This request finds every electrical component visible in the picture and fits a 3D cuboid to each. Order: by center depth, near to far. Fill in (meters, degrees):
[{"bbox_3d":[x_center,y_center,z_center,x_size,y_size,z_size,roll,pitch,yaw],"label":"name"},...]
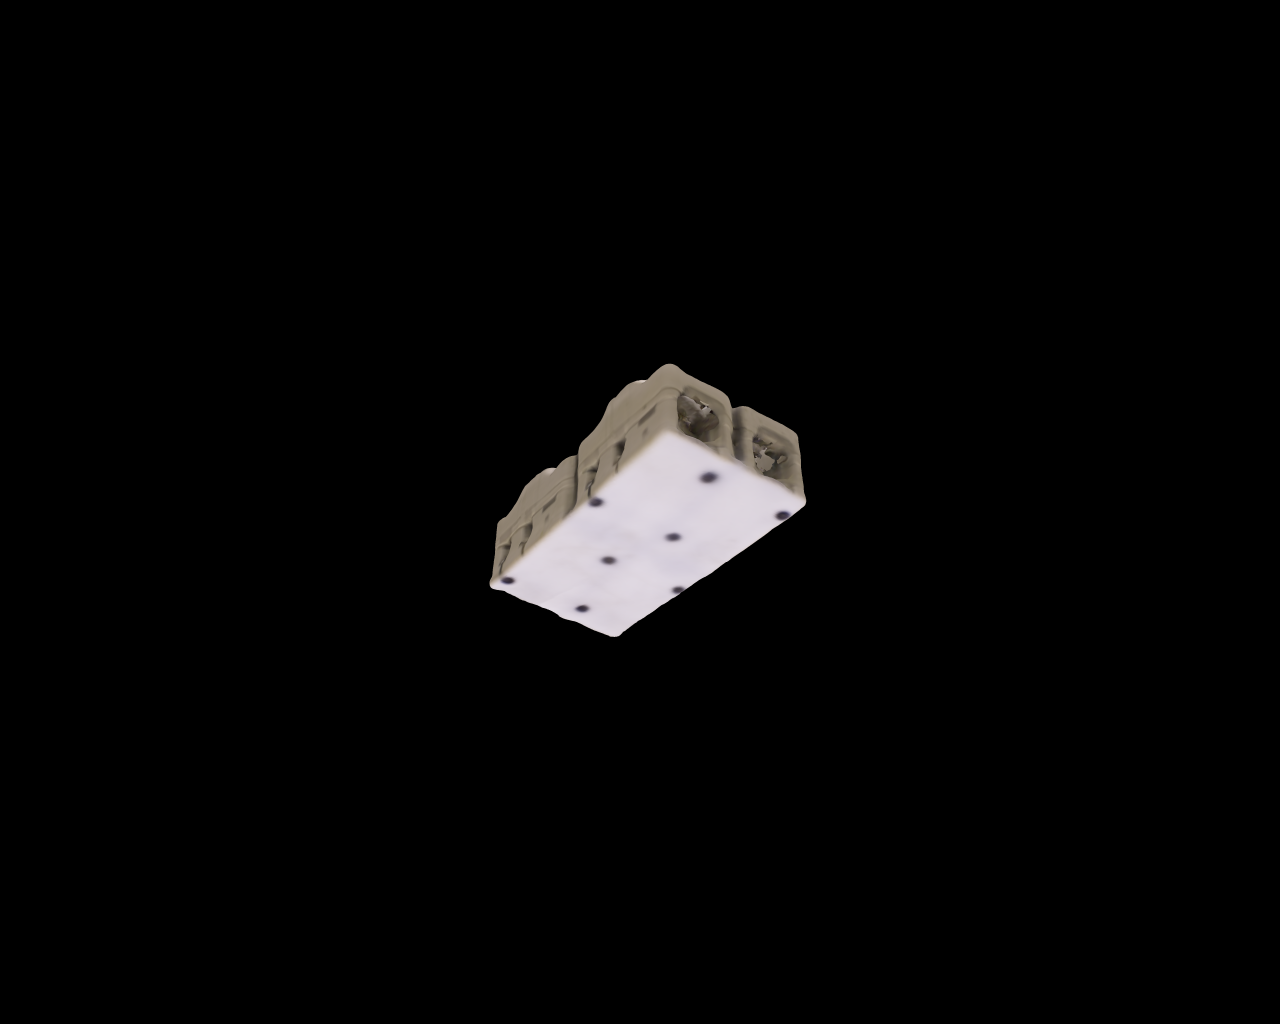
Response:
[{"bbox_3d":[0.001,-0.003,0.650,0.105,0.060,0.186,25,-44,-28],"label":"electrical component"}]
